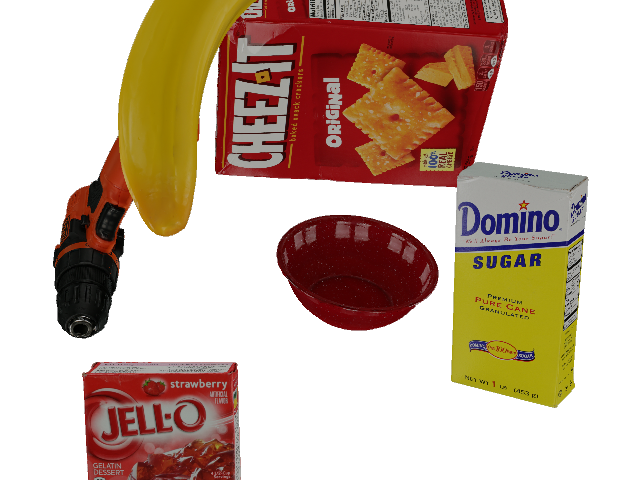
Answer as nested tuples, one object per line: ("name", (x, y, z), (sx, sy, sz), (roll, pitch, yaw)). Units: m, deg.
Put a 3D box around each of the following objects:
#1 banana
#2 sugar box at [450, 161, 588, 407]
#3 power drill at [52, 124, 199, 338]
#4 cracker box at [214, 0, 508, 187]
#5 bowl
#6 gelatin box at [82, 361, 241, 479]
("banana", (-0.052, -0.092, 0.499), (0.070, 0.197, 0.037), (21, -28, 13))
("sugar box", (0.151, 0.033, 0.822), (0.093, 0.176, 0.048), (10, 24, 31))
("power drill", (-0.163, -0.034, 0.866), (0.057, 0.188, 0.184), (22, 29, -24))
("cracker box", (0.026, -0.122, 0.841), (0.213, 0.072, 0.164), (2, -41, -5))
("bowl", (0.034, 0.040, 1.065), (0.162, 0.055, 0.162), (6, 35, -4))
("gelatin box", (-0.092, 0.109, 0.624), (0.089, 0.073, 0.030), (0, 8, 4))
